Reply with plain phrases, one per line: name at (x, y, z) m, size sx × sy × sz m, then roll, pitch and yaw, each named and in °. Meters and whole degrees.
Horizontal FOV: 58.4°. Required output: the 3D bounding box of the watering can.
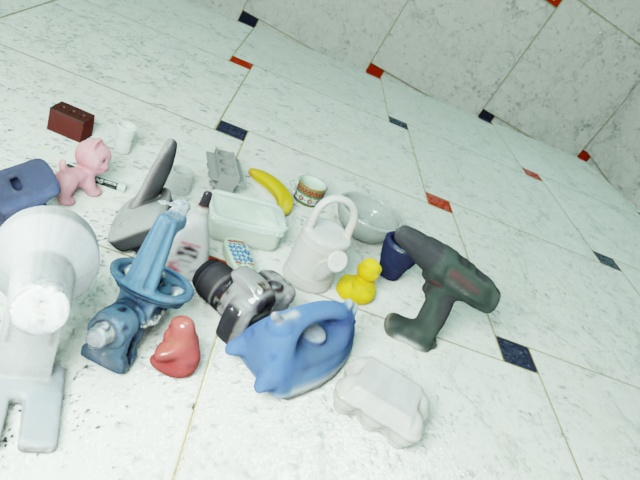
watering can at (0.012, 0.004, 1.087) m, size 0.101 × 0.194 × 0.172 m, roll -1°, pitch 38°, yaw -40°

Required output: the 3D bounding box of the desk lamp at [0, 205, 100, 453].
desk lamp at (-0.322, 0.093, 0.651) m, size 0.118 × 0.213 × 0.202 m, roll 10°, pitch 32°, yaw -27°

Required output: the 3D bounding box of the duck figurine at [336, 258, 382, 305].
duck figurine at (0.085, 0.076, 1.141) m, size 0.077 × 0.086 × 0.105 m, roll 41°, pitch 32°, yaw 26°

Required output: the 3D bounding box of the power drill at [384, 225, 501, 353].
power drill at (0.205, 0.100, 1.070) m, size 0.229 × 0.208 × 0.075 m, roll 24°, pitch 29°, yaw -3°

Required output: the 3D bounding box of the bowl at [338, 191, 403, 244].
bowl at (0.109, -0.042, 1.366) m, size 0.168 × 0.074 × 0.167 m, roll 20°, pitch 29°, yaw -11°

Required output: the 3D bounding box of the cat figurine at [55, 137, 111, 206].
cat figurine at (-0.431, -0.138, 1.044) m, size 0.067 × 0.117 × 0.128 m, roll 31°, pitch 29°, yaw 9°

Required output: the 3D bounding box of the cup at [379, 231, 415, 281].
cup at (0.179, 0.045, 1.259) m, size 0.118 × 0.095 × 0.091 m, roll 17°, pitch 30°, yaw -16°

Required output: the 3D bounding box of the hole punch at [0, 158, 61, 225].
hole punch at (-0.484, -0.075, 0.926) m, size 0.101 × 0.091 × 0.108 m, roll -6°, pitch 42°, yaw -44°

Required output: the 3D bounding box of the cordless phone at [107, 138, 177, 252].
cordless phone at (-0.294, -0.078, 0.985) m, size 0.094 × 0.185 × 0.147 m, roll 15°, pitch 30°, yaw -18°

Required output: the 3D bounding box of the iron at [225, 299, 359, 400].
iron at (-0.011, 0.144, 0.894) m, size 0.259 × 0.141 × 0.118 m, roll -9°, pitch 44°, yaw -46°

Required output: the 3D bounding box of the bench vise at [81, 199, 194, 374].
bench vise at (-0.227, 0.062, 0.771) m, size 0.122 × 0.219 × 0.207 m, roll 18°, pitch 30°, yaw -15°

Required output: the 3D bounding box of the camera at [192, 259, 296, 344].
camera at (-0.130, 0.081, 0.943) m, size 0.136 × 0.101 × 0.143 m, roll 38°, pitch 31°, yaw 21°

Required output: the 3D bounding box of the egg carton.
egg carton at (0.095, 0.248, 0.883) m, size 0.150 × 0.069 × 0.107 m, roll 30°, pitch 29°, yaw 7°

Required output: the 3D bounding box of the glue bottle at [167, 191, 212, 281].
glue bottle at (-0.211, -0.009, 0.952) m, size 0.078 × 0.173 × 0.037 m, roll 13°, pitch 31°, yaw -22°

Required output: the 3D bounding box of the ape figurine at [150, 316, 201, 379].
ape figurine at (-0.197, 0.142, 0.797) m, size 0.076 × 0.092 × 0.078 m, roll 38°, pitch 31°, yaw 21°
